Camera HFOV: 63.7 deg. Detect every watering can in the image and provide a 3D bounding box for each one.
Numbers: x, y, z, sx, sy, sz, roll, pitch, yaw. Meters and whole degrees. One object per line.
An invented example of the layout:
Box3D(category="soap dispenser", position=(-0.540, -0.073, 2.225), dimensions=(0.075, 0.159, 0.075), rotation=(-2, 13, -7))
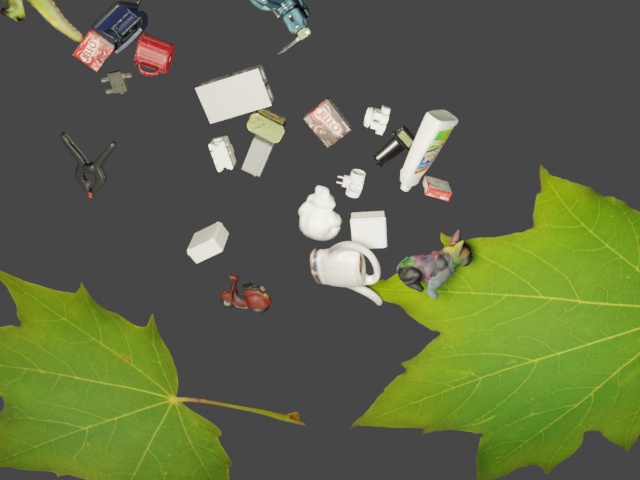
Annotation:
Box3D(category="watering can", position=(0.090, 0.116, 1.670), dimensions=(0.224, 0.106, 0.340), rotation=(2, 141, 17))

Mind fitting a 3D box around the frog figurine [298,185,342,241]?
Box3D(category="frog figurine", position=(0.005, -0.079, 1.568), dimensions=(0.138, 0.125, 0.156), rotation=(28, 133, 10))

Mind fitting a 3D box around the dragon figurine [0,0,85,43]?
Box3D(category="dragon figurine", position=(-0.762, -0.697, 1.295), dimensions=(0.408, 0.125, 0.239), rotation=(21, 115, -27))
